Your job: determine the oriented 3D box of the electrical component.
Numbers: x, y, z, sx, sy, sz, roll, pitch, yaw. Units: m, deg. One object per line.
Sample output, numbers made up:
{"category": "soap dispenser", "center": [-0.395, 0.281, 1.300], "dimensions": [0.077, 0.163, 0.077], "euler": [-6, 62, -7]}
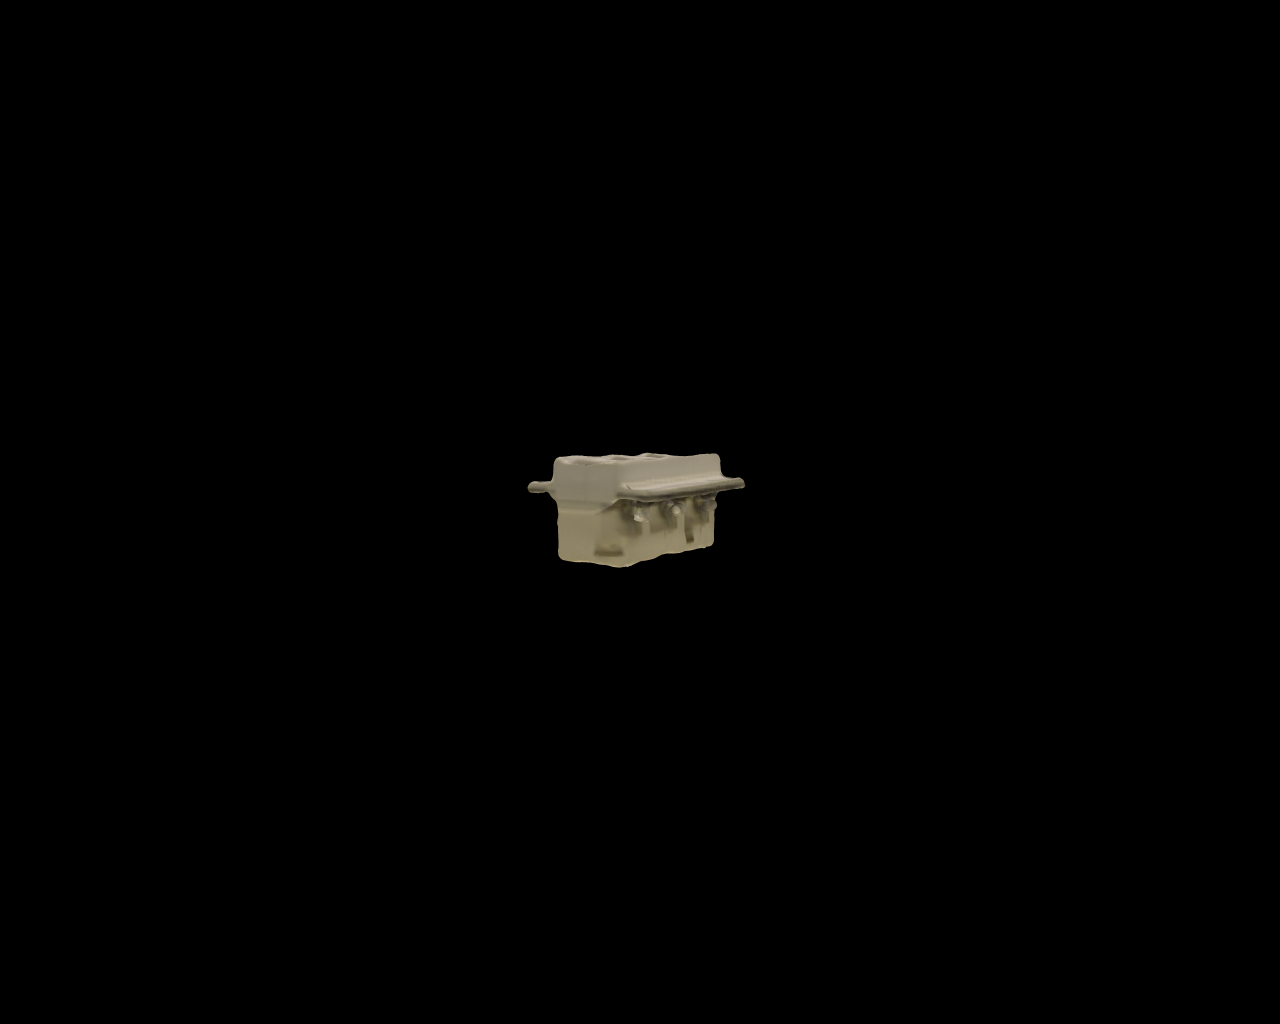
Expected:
{"category": "electrical component", "center": [0.001, -0.003, 0.650], "dimensions": [0.079, 0.063, 0.121], "euler": [3, 6, 32]}
